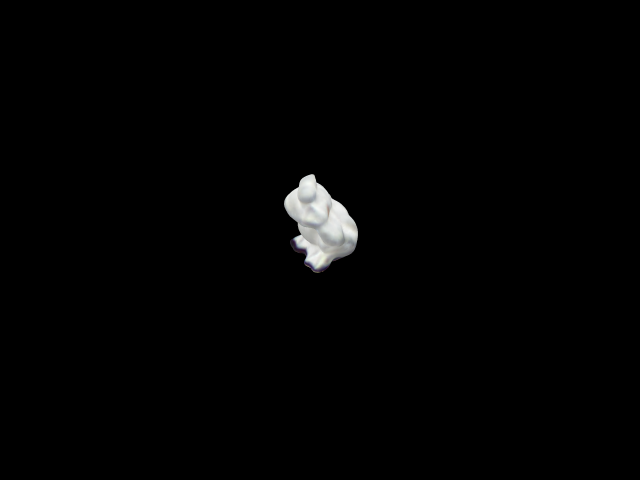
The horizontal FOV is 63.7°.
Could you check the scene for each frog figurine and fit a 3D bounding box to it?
[{"bbox_3d":[0.003,-0.043,0.850,0.123,0.156,0.140,-3,33,-4],"label":"frog figurine"}]
